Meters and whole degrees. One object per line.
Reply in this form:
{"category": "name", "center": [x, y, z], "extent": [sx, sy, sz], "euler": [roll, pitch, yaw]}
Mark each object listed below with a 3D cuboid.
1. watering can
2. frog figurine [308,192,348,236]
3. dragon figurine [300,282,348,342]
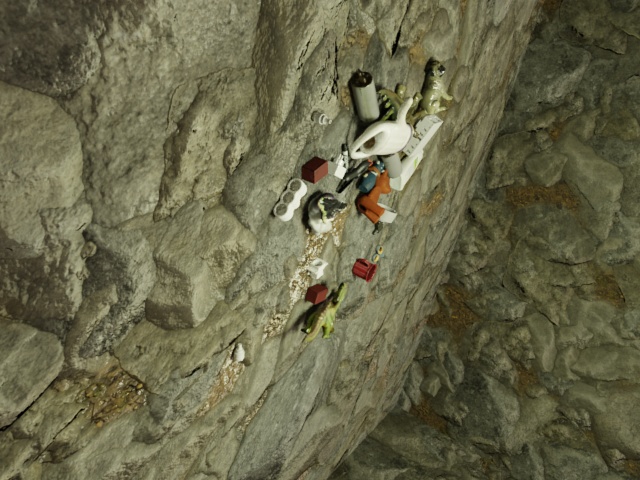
{"category": "watering can", "center": [0.252, -0.384, 1.820], "extent": [0.225, 0.105, 0.342], "euler": [-10, 161, -45]}
{"category": "frog figurine", "center": [0.006, -0.091, 1.810], "extent": [0.140, 0.122, 0.157], "euler": [-60, -170, -28]}
{"category": "dragon figurine", "center": [0.033, 0.274, 2.065], "extent": [0.242, 0.122, 0.410], "euler": [-65, 172, 4]}
